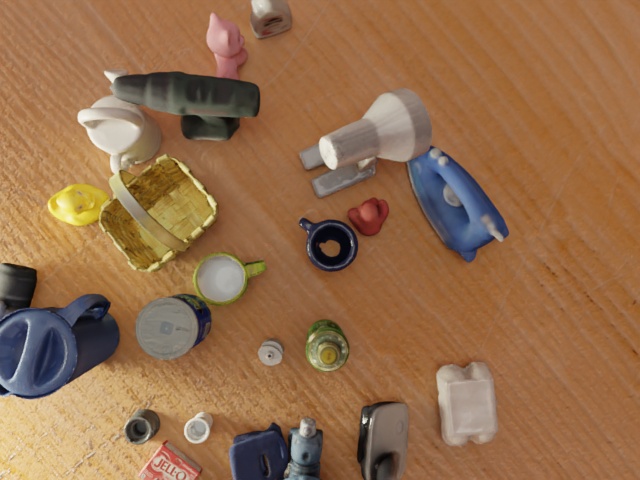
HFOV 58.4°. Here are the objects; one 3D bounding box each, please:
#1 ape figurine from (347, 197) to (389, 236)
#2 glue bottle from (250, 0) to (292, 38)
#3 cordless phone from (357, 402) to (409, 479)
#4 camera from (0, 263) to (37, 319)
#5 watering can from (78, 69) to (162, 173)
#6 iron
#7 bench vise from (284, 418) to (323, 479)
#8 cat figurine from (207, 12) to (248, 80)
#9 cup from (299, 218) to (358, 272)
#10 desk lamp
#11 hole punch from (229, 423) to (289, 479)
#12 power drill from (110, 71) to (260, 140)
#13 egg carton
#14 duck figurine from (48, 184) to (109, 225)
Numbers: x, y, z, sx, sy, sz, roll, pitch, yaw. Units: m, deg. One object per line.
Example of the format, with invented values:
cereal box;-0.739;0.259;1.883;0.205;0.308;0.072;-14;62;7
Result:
ape figurine;0.089;-0.046;1.043;0.078;0.092;0.076;4;87;-1
glue bottle;-0.089;-0.413;1.013;0.078;0.173;0.037;-22;88;-2
cordless phone;0.118;0.363;0.981;0.094;0.185;0.148;1;87;-1
camera;-0.539;0.116;1.014;0.143;0.100;0.137;15;87;-1
watering can;-0.349;-0.205;0.986;0.101;0.194;0.173;-21;88;-2
iron;0.240;-0.090;1.025;0.118;0.141;0.258;-35;89;-3
bench vise;-0.037;0.417;0.957;0.121;0.219;0.207;-14;88;-2
cat figurine;-0.170;-0.337;1.035;0.067;0.117;0.128;2;87;-1
cup;0.010;0.004;1.038;0.118;0.095;0.092;38;87;0
desk lamp;0.074;-0.161;0.987;0.203;0.213;0.118;-24;88;-2
hole punch;-0.106;0.396;1.020;0.101;0.091;0.109;-12;88;-2
power drill;-0.214;-0.230;0.984;0.229;0.208;0.076;0;87;-1
egg carton;0.268;0.299;1.046;0.107;0.069;0.150;-5;88;-2
duck figurine;-0.442;-0.067;1.032;0.104;0.086;0.077;-4;88;-2
